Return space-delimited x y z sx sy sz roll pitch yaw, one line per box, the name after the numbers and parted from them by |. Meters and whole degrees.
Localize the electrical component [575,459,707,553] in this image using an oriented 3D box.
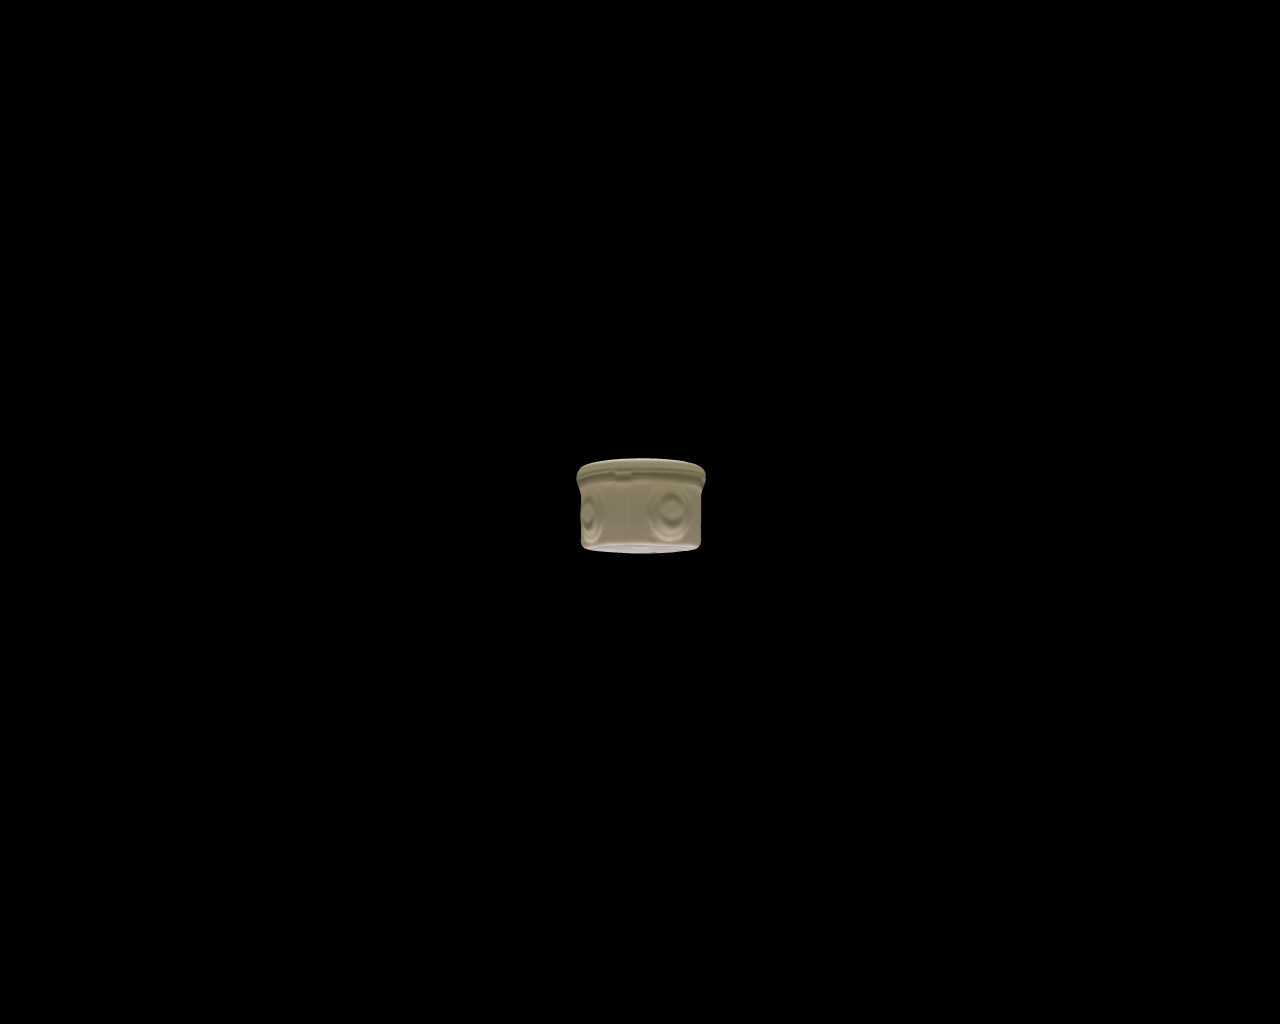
0.001 -0.003 0.650 0.080 0.051 0.080 0 -6 0 | electrical component
